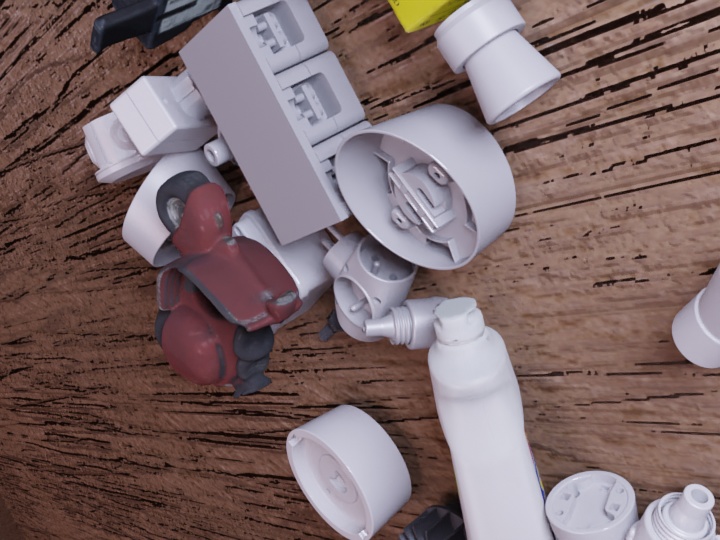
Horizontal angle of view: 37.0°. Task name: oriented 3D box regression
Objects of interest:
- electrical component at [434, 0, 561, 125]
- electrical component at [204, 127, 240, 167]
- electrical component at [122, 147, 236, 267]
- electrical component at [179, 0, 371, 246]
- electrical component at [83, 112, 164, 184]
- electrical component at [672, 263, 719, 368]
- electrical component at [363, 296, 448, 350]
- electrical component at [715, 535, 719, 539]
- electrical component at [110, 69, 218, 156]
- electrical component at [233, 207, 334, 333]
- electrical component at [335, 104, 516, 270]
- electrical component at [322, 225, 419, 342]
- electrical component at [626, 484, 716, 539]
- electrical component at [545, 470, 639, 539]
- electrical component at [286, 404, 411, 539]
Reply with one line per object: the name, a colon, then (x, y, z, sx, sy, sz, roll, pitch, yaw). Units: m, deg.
electrical component: (0.070, -0.110, 0.555, 0.055, 0.045, 0.045, 57, 150, 4)
electrical component: (-0.083, -0.095, 0.777, 0.043, 0.062, 0.043, 36, 143, 33)
electrical component: (-0.152, -0.052, 0.887, 0.064, 0.099, 0.099, 47, 149, 7)
electrical component: (-0.044, -0.103, 0.714, 0.089, 0.062, 0.150, -18, 102, 59)
electrical component: (-0.192, -0.108, 0.910, 0.080, 0.080, 0.051, -15, 98, 59)
electrical component: (0.179, 0.020, 0.517, 0.044, 0.044, 0.065, 50, 153, 15)
electrical component: (0.033, 0.037, 0.721, 0.035, 0.061, 0.035, 176, 90, -78)
electrical component: (0.231, 0.204, 0.573, 0.063, 0.078, 0.121, -7, 114, 26)
electrical component: (-0.131, -0.128, 0.816, 0.076, 0.083, 0.047, -35, 86, 22)
electrical component: (-0.069, 0.000, 0.846, 0.078, 0.057, 0.113, 55, 150, 7)
electrical component: (0.040, -0.048, 0.635, 0.099, 0.064, 0.099, 36, 143, 34)
electrical component: (0.000, 0.000, 0.757, 0.079, 0.044, 0.077, 47, 148, 20)
electrical component: (0.185, 0.149, 0.620, 0.048, 0.048, 0.062, 40, 138, 29)
electrical component: (0.149, 0.162, 0.674, 0.055, 0.055, 0.047, 17, 134, 49)
electrical component: (-0.004, 0.163, 0.892, 0.108, 0.060, 0.108, 36, 143, 33)
